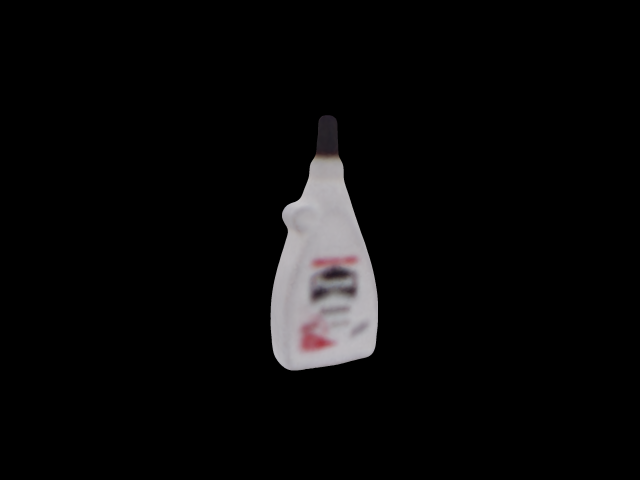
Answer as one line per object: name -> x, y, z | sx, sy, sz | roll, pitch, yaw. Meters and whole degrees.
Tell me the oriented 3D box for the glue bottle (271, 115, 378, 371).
glue bottle -> 0.004, 0.001, 0.400 | 0.078, 0.173, 0.037 | -6, 13, -27
